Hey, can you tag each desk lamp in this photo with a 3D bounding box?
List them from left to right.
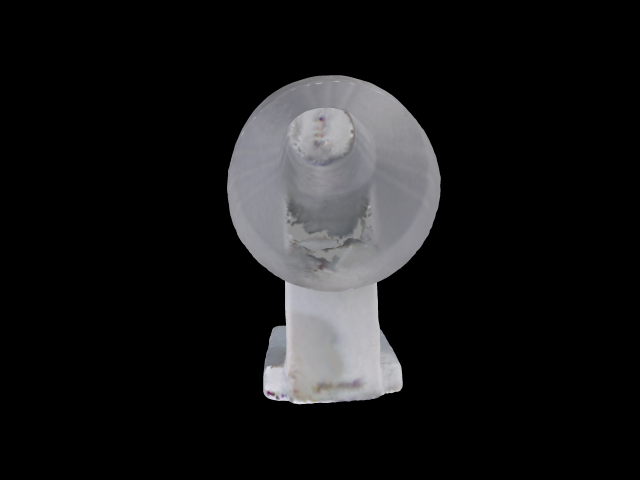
[{"bbox_3d":[0.004,0.001,0.400,0.118,0.213,0.203,0,7,-3],"label":"desk lamp"}]
